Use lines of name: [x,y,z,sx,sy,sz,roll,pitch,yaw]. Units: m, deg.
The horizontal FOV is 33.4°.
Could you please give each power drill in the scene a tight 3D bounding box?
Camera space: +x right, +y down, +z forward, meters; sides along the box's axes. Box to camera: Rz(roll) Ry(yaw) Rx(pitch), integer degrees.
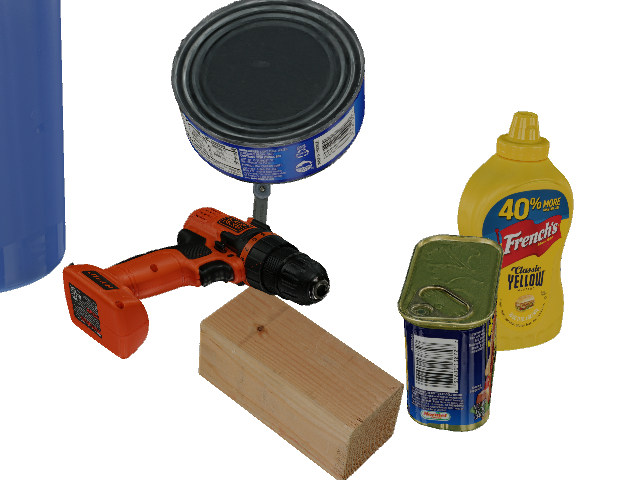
power drill: [-0.109,0.036,0.917,0.187,0.057,0.185,-21,29,-35]

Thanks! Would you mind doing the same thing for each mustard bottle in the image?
mustard bottle: [0.156,-0.009,0.861,0.096,0.192,0.058,-5,20,-19]

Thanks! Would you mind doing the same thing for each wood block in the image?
wood block: [-0.024,0.147,1.130,0.206,0.090,0.090,33,49,26]

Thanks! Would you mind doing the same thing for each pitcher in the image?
pitcher: [-0.232,-0.088,0.673,0.149,0.243,0.145,-4,26,-11]

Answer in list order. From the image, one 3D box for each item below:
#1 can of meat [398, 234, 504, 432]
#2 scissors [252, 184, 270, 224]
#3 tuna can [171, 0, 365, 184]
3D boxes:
can of meat: [0.084,0.058,0.674,0.057,0.084,0.102,3,30,13]
scissors: [-0.048,-0.067,1.193,0.096,0.202,0.016,-10,-8,-12]
tuna can: [-0.022,-0.068,0.482,0.086,0.086,0.034,0,-31,4]
